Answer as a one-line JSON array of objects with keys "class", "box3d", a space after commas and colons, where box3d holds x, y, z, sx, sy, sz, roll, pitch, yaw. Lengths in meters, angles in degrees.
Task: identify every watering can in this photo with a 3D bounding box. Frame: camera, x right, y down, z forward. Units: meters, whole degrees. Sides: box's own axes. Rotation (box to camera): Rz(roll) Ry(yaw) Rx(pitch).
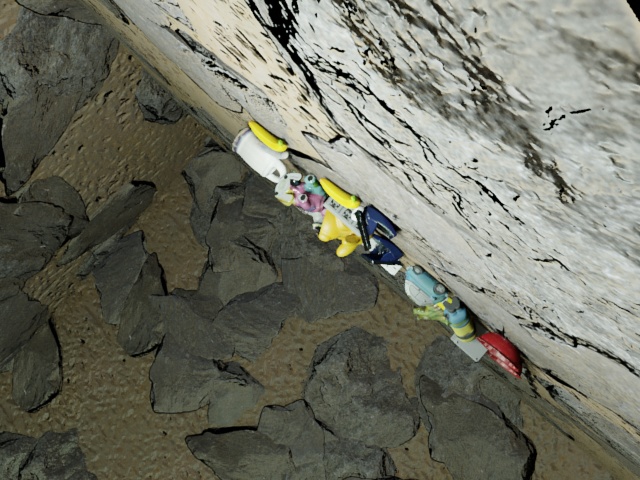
[{"class": "watering can", "box3d": [-0.193, -0.299, 1.751, 0.224, 0.105, 0.344, 42, 166, -1]}]

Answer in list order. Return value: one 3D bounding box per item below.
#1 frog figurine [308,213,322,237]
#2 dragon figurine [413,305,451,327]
[{"class": "frog figurine", "box3d": [0.007, -0.114, 2.260, 0.136, 0.121, 0.163, 32, -140, -49]}, {"class": "dragon figurine", "box3d": [0.476, 0.278, 1.965, 0.244, 0.123, 0.405, 23, 173, 23]}]
